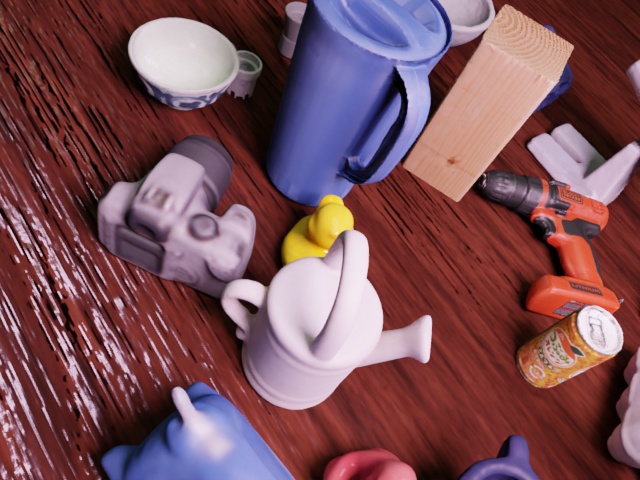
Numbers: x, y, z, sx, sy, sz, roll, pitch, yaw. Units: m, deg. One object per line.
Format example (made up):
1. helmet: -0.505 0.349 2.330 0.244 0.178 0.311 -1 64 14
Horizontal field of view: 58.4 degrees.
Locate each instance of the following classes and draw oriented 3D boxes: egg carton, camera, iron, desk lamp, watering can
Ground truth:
1. egg carton: 0.371 0.191 0.610 0.107 0.069 0.150 34 53 3
2. camera: -0.120 -0.037 0.553 0.143 0.100 0.137 25 53 -4
3. iron: -0.034 0.210 0.400 0.258 0.141 0.119 44 54 11
4. desk lamp: 0.416 -0.128 0.744 0.118 0.213 0.203 -25 70 -32
5. watering can: 0.008 0.064 0.478 0.173 0.194 0.101 -1 59 -21

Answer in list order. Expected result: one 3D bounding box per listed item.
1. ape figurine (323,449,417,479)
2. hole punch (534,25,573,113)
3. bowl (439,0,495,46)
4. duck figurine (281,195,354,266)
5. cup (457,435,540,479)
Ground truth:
1. ape figurine: 0.047 0.202 0.466 0.076 0.092 0.077 -26 70 -32
2. hole punch: 0.338 -0.263 0.879 0.109 0.091 0.101 -32 73 -33
3. bowl: 0.180 -0.355 0.890 0.168 0.074 0.167 10 56 -14
4. duck figurine: 0.005 0.002 0.585 0.077 0.086 0.104 14 55 -12
5. cup: 0.138 0.227 0.482 0.091 0.095 0.118 27 53 -2
